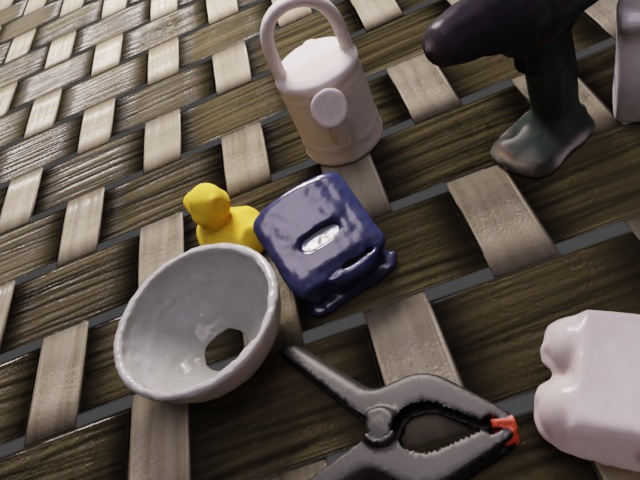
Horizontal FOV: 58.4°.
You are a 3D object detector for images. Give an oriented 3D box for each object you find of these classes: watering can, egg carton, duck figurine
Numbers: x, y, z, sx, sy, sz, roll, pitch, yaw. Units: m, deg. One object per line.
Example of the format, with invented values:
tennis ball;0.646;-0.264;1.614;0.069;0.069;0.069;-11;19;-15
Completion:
watering can;0.003;-0.182;0.645;0.101;0.195;0.172;-36;46;-8
egg carton;0.225;0.105;0.385;0.150;0.070;0.107;3;53;27
duck figurine;-0.110;-0.025;0.639;0.104;0.086;0.077;21;63;36

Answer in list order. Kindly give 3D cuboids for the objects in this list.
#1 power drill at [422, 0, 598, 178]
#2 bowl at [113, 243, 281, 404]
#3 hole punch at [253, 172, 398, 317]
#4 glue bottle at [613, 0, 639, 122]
power drill;0.197;-0.164;0.531;0.230;0.209;0.075;-43;48;-14
bowl;-0.104;0.088;0.548;0.167;0.075;0.167;-13;48;15
hole punch;0.005;0.002;0.559;0.109;0.091;0.100;-34;46;-5
glue bottle;0.298;-0.199;0.539;0.037;0.174;0.078;2;53;26
